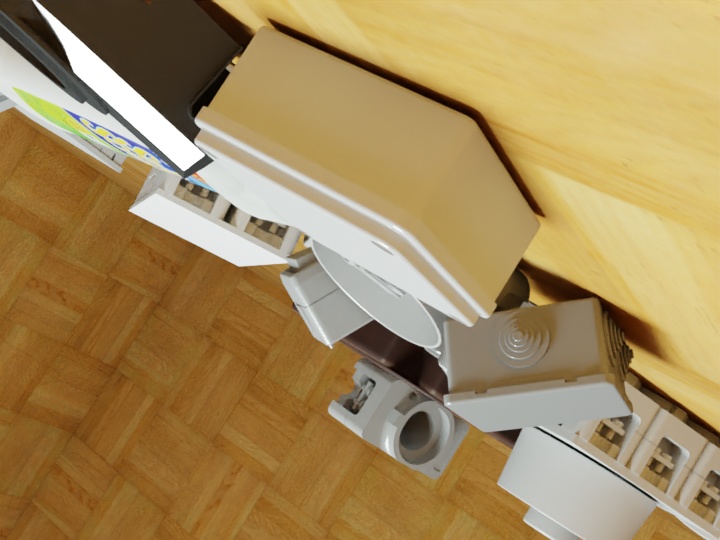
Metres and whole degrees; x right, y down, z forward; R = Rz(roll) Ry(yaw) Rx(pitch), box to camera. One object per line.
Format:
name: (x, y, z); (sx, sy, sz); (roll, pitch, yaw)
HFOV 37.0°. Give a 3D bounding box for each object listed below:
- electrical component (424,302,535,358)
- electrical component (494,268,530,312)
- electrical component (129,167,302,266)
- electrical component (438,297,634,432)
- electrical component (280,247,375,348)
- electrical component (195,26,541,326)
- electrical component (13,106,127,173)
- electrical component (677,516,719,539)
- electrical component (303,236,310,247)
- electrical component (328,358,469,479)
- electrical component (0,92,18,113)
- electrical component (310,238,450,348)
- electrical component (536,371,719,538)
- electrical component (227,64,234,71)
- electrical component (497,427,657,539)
electrical component: (0.097, 0.051, 0.716); (0.095, 0.059, 0.053); (31, 175, 11)
electrical component: (0.068, 0.007, 0.590); (0.040, 0.040, 0.046); (28, 179, 39)
electrical component: (-0.109, -0.054, 0.836); (0.105, 0.060, 0.186); (28, 171, -16)
electrical component: (0.097, 0.053, 0.588); (0.100, 0.048, 0.100); (-10, 160, 18)
electrical component: (0.000, 0.000, 0.717); (0.061, 0.096, 0.062); (61, 172, -7)
electrical component: (0.006, -0.036, 0.439); (0.109, 0.056, 0.109); (30, 175, 29)
electrical component: (-0.255, -0.155, 0.862); (0.105, 0.060, 0.186); (31, 175, 17)
electrical component: (0.297, 0.191, 0.843); (0.099, 0.064, 0.099); (32, 175, 3)
electrical component: (-0.012, -0.026, 0.770); (0.046, 0.040, 0.040); (27, 176, -12)
electrical component: (0.032, 0.112, 0.798); (0.089, 0.050, 0.056); (36, 175, -36)
electrical component: (-0.263, -0.159, 0.725); (0.059, 0.054, 0.095); (78, 168, -83)
electrical component: (0.019, -0.004, 0.636); (0.099, 0.064, 0.099); (32, 175, 3)
electrical component: (0.194, 0.118, 0.767); (0.150, 0.061, 0.089); (34, 175, -23)
electrical component: (-0.084, -0.087, 0.556); (0.040, 0.046, 0.040); (32, 175, 3)
electrical component: (0.150, 0.165, 0.774); (0.108, 0.060, 0.108); (32, 175, 3)
